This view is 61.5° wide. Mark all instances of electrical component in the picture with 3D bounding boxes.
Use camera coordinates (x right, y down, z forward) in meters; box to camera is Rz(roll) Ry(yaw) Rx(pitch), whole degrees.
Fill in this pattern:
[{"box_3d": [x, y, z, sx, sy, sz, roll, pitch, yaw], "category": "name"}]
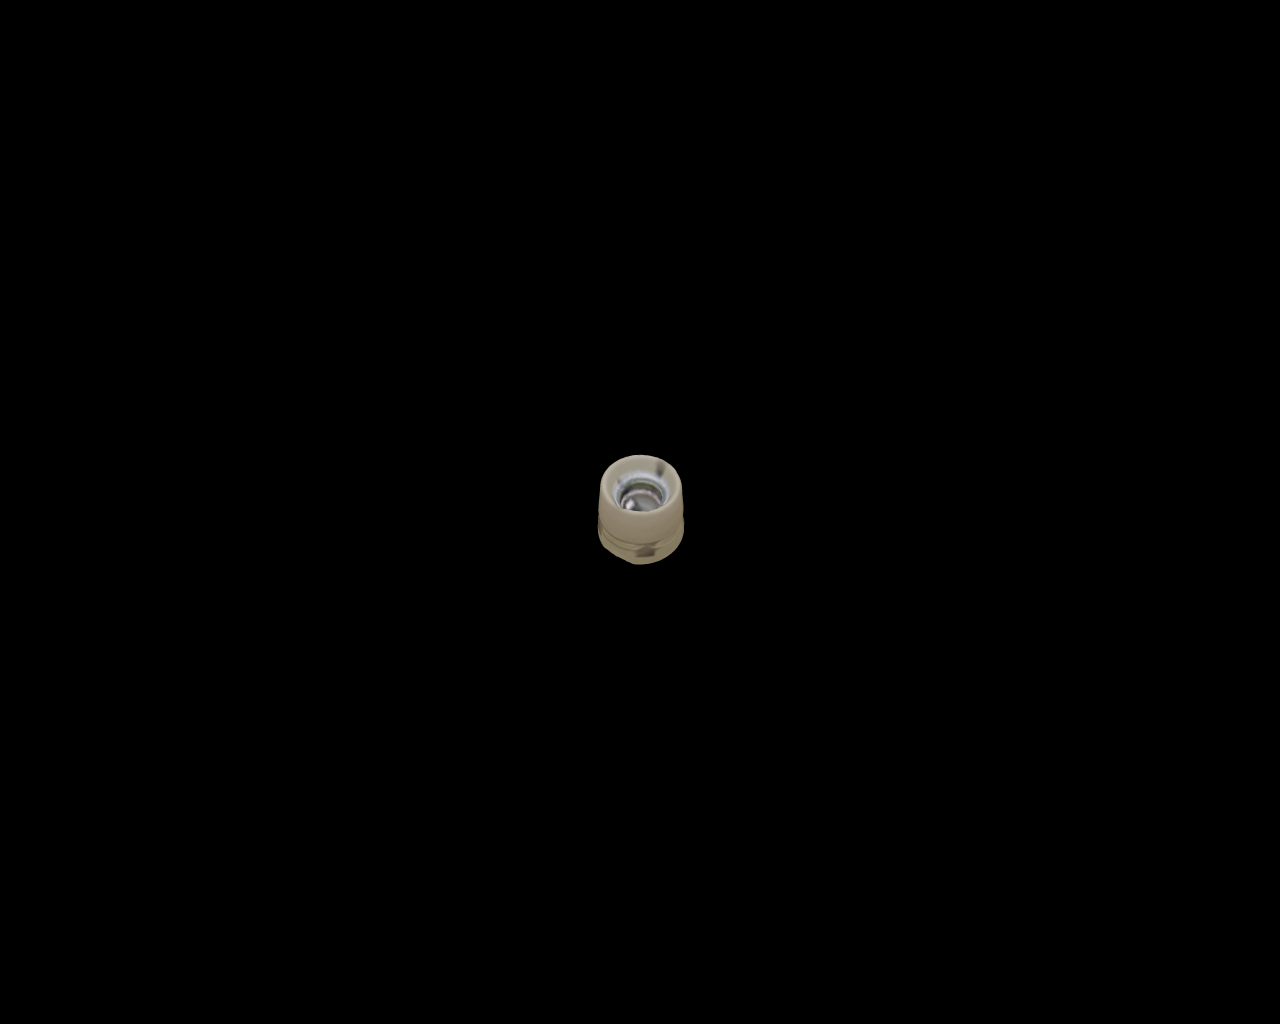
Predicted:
[{"box_3d": [0.001, -0.003, 0.650, 0.055, 0.055, 0.047, 0, -39, 0], "category": "electrical component"}]
